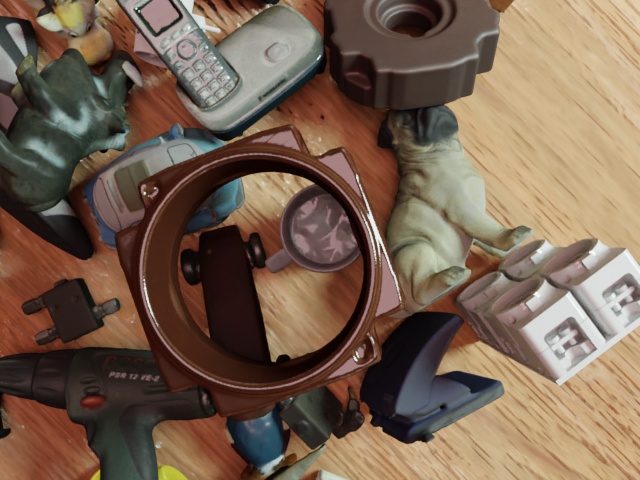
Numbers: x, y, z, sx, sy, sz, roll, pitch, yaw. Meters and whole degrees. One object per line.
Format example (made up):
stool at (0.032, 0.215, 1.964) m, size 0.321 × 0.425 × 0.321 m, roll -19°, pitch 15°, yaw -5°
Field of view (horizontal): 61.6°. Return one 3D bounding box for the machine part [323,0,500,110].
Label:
machine part at (0.087, -0.208, 0.529) m, size 0.179 × 0.056 × 0.179 m, roll -2°, pitch 62°, yaw 4°

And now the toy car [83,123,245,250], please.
toy car at (-0.162, -0.053, 0.532) m, size 0.162 × 0.103 × 0.109 m, roll -20°, pitch 89°, yaw -3°

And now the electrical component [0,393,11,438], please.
electrical component at (-0.374, 0.156, 0.551) m, size 0.075 × 0.048 × 0.119 m, roll -14°, pitch 89°, yaw -2°

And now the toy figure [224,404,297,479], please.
toy figure at (-0.055, 0.218, 0.552) m, size 0.064 × 0.058 × 0.154 m, roll -13°, pitch 94°, yaw 32°

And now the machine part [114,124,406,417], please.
machine part at (-0.045, 0.023, 0.437) m, size 0.201 × 0.087 × 0.201 m, roll -20°, pitch 88°, yaw 4°

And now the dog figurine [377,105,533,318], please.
dog figurine at (0.094, -0.037, 0.549) m, size 0.172 × 0.121 × 0.190 m, roll -33°, pitch 76°, yaw -4°

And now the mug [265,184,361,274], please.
mug at (-0.001, -0.002, 0.531) m, size 0.109 × 0.107 × 0.081 m, roll -41°, pitch 86°, yaw 4°

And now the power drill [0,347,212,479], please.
power drill at (-0.211, 0.196, 0.503) m, size 0.232 × 0.207 × 0.085 m, roll -2°, pitch 134°, yaw -9°

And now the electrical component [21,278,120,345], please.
electrical component at (-0.262, 0.072, 0.568) m, size 0.094 × 0.021 × 0.063 m, roll -24°, pitch 89°, yaw -1°

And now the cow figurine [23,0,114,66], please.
cow figurine at (-0.270, -0.259, 0.535) m, size 0.068 × 0.098 × 0.167 m, roll -37°, pitch 90°, yaw -8°

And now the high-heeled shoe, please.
high-heeled shoe at (-0.289, -0.108, 0.562) m, size 0.248 × 0.086 × 0.145 m, roll 52°, pitch 57°, yaw -17°

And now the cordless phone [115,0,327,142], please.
cordless phone at (-0.097, -0.204, 0.522) m, size 0.146 × 0.089 × 0.184 m, roll -38°, pitch 104°, yaw -1°

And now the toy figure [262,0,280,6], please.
toy figure at (-0.111, -0.308, 0.548) m, size 0.180 × 0.082 × 0.089 m, roll 40°, pitch 87°, yaw -3°

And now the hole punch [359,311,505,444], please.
hole punch at (0.095, 0.129, 0.524) m, size 0.116 × 0.142 × 0.092 m, roll -26°, pitch 92°, yaw -15°

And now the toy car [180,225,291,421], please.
toy car at (-0.084, 0.077, 0.535) m, size 0.089 × 0.053 × 0.202 m, roll -17°, pitch 61°, yaw -1°

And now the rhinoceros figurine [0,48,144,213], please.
rhinoceros figurine at (-0.237, -0.115, 0.507) m, size 0.112 × 0.073 × 0.190 m, roll 35°, pitch 56°, yaw -22°

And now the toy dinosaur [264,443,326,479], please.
toy dinosaur at (-0.106, 0.354, 0.497) m, size 0.131 × 0.192 × 0.404 m, roll 30°, pitch 78°, yaw -38°

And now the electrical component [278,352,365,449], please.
electrical component at (-0.003, 0.163, 0.551) m, size 0.045 × 0.078 × 0.102 m, roll -43°, pitch 86°, yaw 21°
